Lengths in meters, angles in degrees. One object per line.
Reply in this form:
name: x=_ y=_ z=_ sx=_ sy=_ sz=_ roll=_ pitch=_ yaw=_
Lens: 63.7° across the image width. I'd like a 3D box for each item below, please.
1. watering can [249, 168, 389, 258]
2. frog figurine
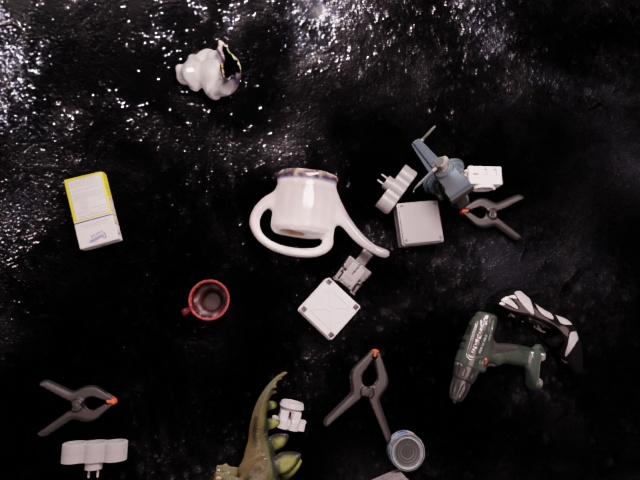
watering can: x=0.004 y=-0.064 z=1.274 sx=0.347 sy=0.103 sz=0.227 roll=6 pitch=78 yaw=-3
frog figurine: x=-0.290 y=-0.428 z=1.339 sx=0.158 sy=0.123 sz=0.137 roll=-17 pitch=89 yaw=28
